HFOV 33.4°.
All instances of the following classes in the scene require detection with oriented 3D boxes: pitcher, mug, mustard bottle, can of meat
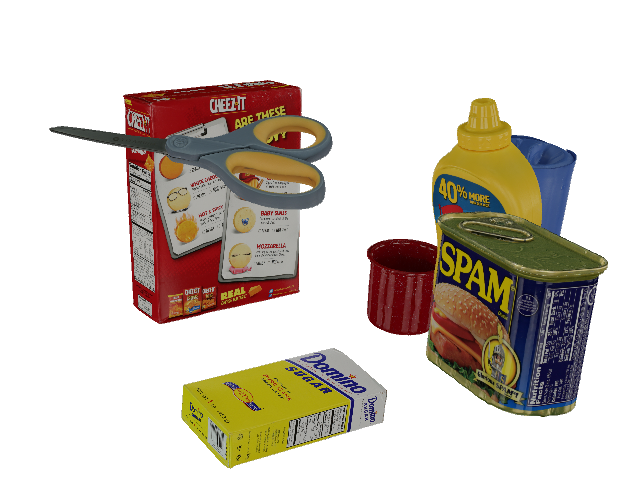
[{"bbox_3d":[0.252,-0.010,1.427,0.149,0.243,0.145,4,24,4],"label":"pitcher"},{"bbox_3d":[0.107,0.056,1.196,0.117,0.081,0.093,10,24,13],"label":"mug"},{"bbox_3d":[0.130,-0.017,0.838,0.058,0.192,0.096,-20,28,-32],"label":"mustard bottle"},{"bbox_3d":[0.102,0.038,0.585,0.057,0.084,0.102,-3,19,-26],"label":"can of meat"}]

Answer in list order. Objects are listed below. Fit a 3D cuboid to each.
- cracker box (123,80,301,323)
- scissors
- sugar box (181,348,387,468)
[{"bbox_3d":[-0.103,-0.041,1.041,0.163,0.214,0.072,-11,20,-34],"label":"cracker box"},{"bbox_3d":[-0.080,-0.072,0.741,0.202,0.016,0.096,21,47,21],"label":"scissors"},{"bbox_3d":[-0.034,0.155,1.020,0.175,0.048,0.093,-13,31,-32],"label":"sugar box"}]
